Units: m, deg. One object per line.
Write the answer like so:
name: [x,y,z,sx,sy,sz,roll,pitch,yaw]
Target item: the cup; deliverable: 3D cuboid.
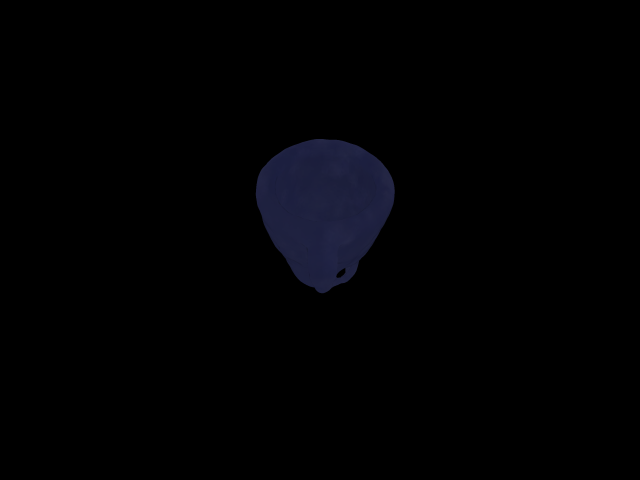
cup: [0.004,0.001,0.400,0.091,0.095,0.117,0,51,0]
